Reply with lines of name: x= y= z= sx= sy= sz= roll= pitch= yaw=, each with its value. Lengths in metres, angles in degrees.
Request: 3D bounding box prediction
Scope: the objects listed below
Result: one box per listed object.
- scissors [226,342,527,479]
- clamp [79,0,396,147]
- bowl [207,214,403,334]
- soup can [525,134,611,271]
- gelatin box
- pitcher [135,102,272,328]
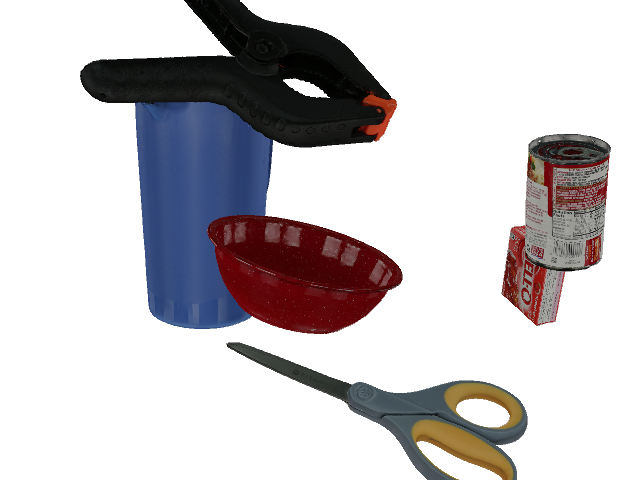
scissors: x=0.045 y=0.095 z=0.681 sx=0.202 sy=0.016 sz=0.096 roll=32 pitch=45 yaw=26
clamp: x=-0.045 y=-0.093 z=0.601 sx=0.171 sy=0.120 sz=0.039 roll=28 pitch=-28 yaw=7
bowl: x=-0.017 y=0.032 z=0.861 sx=0.162 sy=0.055 sz=0.162 roll=13 pitch=16 yaw=-4
soup can: x=0.211 y=-0.032 z=0.916 sx=0.068 sy=0.102 sz=0.068 roll=-3 pitch=24 yaw=1
gelatin box: x=0.236 y=0.038 z=1.184 sx=0.030 sy=0.089 sz=0.073 roll=-9 pitch=30 yaw=-22
pitcher: x=-0.106 y=-0.047 z=1.028 sx=0.149 sy=0.243 sz=0.145 roll=-2 pitch=15 yaw=-15
